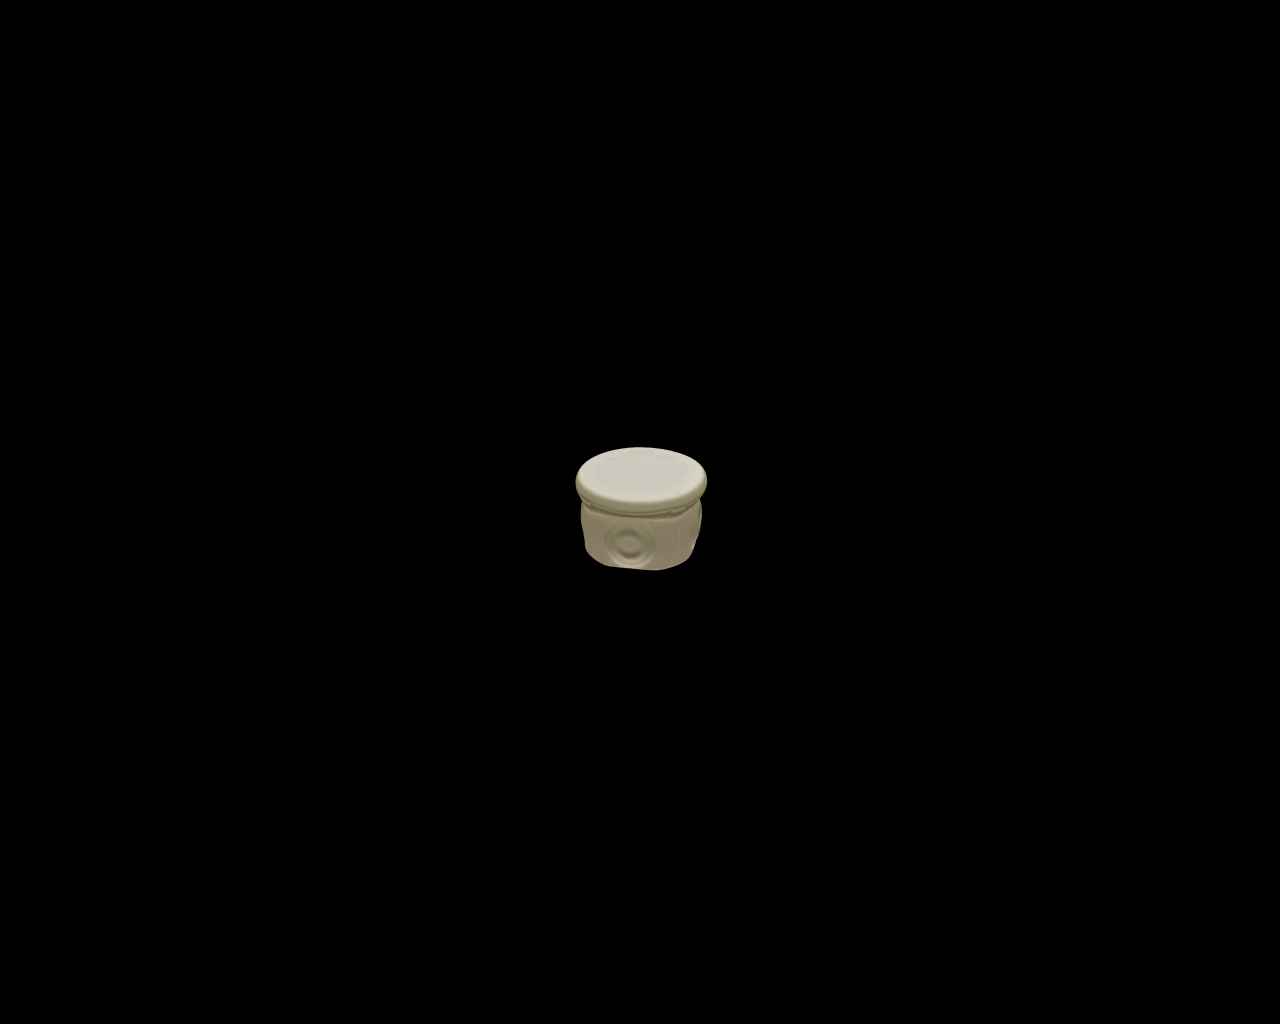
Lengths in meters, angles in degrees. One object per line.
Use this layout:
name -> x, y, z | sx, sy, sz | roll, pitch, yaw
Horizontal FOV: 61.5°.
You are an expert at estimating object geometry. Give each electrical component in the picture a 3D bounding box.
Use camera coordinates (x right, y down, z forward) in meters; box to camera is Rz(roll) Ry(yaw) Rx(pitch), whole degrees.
electrical component -> 0.001, -0.003, 0.650 | 0.080, 0.050, 0.080 | 0, 28, 0
